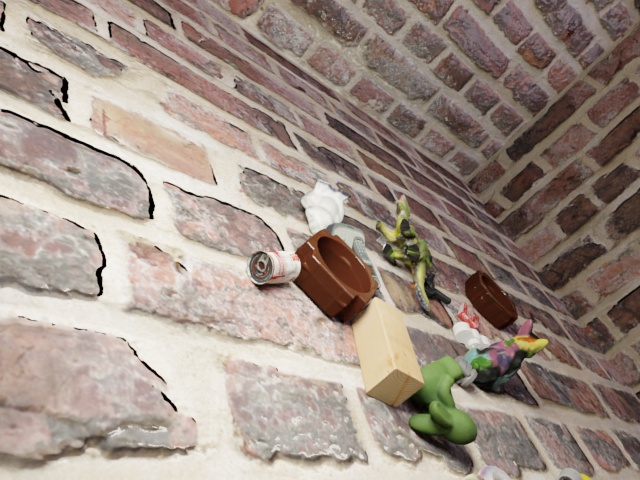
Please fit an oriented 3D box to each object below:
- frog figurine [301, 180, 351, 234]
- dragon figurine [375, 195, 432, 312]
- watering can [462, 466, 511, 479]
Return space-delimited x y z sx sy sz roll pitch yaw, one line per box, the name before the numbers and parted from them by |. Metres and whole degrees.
frog figurine | 0.004 -0.073 1.446 0.135 0.122 0.162 38 58 -36
dragon figurine | 0.310 0.038 1.650 0.242 0.121 0.417 11 56 -52
watering can | 0.351 0.557 0.902 0.222 0.102 0.356 30 26 -27
